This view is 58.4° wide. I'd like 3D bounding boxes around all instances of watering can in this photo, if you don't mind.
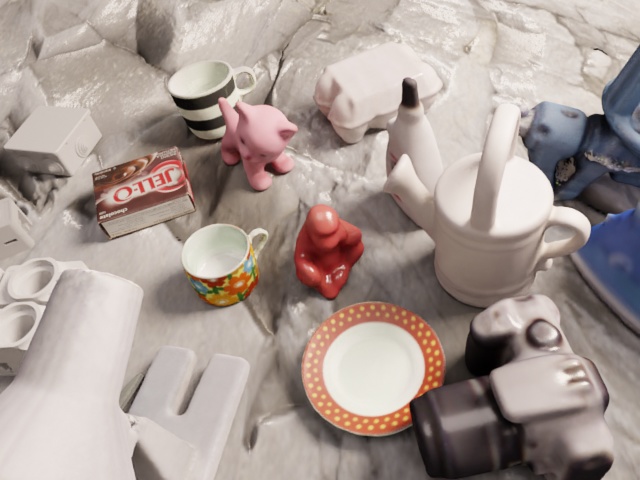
[{"bbox_3d":[0.143,-0.031,0.506,0.172,0.194,0.101,-4,52,9],"label":"watering can"}]

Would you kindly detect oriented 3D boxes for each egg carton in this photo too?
[{"bbox_3d":[0.071,-0.189,0.725,0.150,0.069,0.107,-25,52,-8],"label":"egg carton"}]

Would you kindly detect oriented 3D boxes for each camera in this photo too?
[{"bbox_3d":[0.138,0.121,0.447,0.137,0.101,0.143,-13,51,1],"label":"camera"}]

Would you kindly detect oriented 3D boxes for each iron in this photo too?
[{"bbox_3d":[0.325,0.027,0.456,0.257,0.142,0.119,34,66,32],"label":"iron"}]

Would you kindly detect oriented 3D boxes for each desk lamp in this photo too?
[{"bbox_3d":[-0.156,0.132,0.427,0.117,0.214,0.203,5,54,16],"label":"desk lamp"}]

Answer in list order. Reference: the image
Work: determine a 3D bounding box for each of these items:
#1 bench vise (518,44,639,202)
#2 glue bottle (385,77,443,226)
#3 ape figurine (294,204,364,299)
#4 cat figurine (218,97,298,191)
[{"bbox_3d":[0.286,-0.120,0.529,0.207,0.220,0.121,-10,51,4],"label":"bench vise"},{"bbox_3d":[0.093,-0.092,0.577,0.037,0.173,0.078,-30,52,-12],"label":"glue bottle"},{"bbox_3d":[0.005,0.002,0.574,0.078,0.092,0.076,-22,51,-5],"label":"ape figurine"},{"bbox_3d":[-0.078,-0.127,0.676,0.067,0.118,0.127,-38,55,-18],"label":"cat figurine"}]
